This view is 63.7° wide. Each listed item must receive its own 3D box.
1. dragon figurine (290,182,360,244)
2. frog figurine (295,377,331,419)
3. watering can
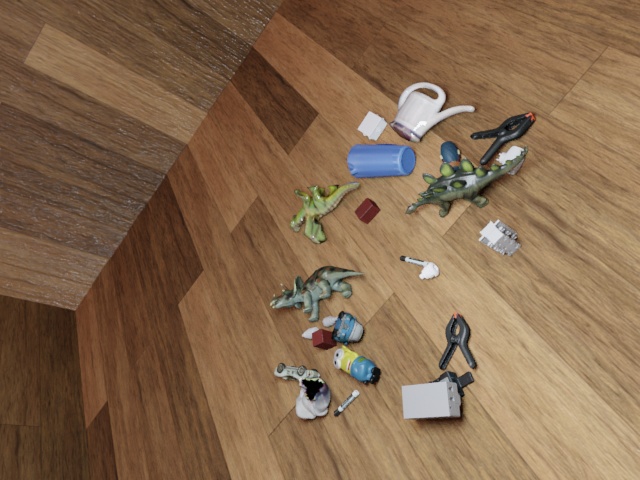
[{"bbox_3d":[0.006,-0.106,2.115,0.409,0.122,0.243,-3,86,48],"label":"dragon figurine"},{"bbox_3d":[-0.024,0.566,1.799,0.139,0.124,0.156,31,131,41],"label":"frog figurine"},{"bbox_3d":[0.384,-0.452,1.864,0.223,0.103,0.353,-57,40,10],"label":"watering can"}]
